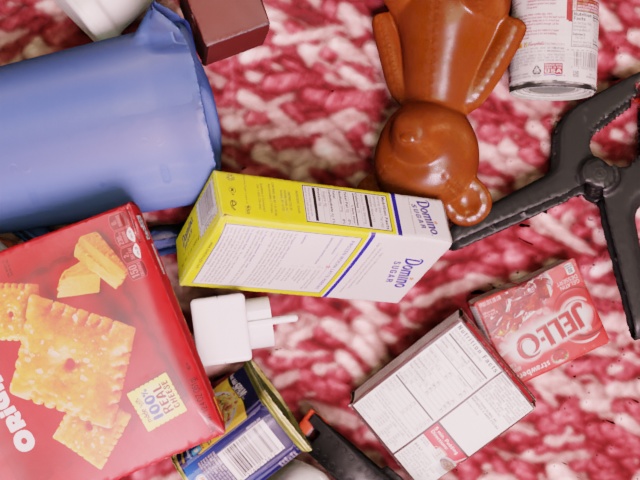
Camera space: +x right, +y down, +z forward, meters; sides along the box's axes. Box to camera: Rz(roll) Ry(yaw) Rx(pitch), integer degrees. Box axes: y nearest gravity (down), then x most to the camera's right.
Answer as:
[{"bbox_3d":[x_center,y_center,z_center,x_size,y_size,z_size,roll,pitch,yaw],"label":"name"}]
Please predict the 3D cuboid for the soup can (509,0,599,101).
[{"bbox_3d":[0.180,-0.163,0.822,0.068,0.068,0.102,2,88,-5],"label":"soup can"}]

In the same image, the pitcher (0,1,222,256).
[{"bbox_3d":[-0.191,-0.060,0.763,0.243,0.145,0.149,-12,77,-2],"label":"pitcher"}]

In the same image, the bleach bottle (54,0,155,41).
[{"bbox_3d":[-0.100,-0.260,0.797,0.250,0.068,0.103,-42,73,-7],"label":"bleach bottle"}]

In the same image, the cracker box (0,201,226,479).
[{"bbox_3d":[-0.188,0.088,0.689,0.213,0.072,0.164,-22,91,-7],"label":"cracker box"}]

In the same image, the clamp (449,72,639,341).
[{"bbox_3d":[0.220,-0.035,0.821,0.165,0.036,0.210,34,77,14],"label":"clamp"}]

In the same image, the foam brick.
[{"bbox_3d":[-0.072,-0.168,0.794,0.051,0.078,0.053,-21,90,-8],"label":"foam brick"}]

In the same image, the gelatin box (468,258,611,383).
[{"bbox_3d":[0.171,0.064,0.833,0.089,0.030,0.073,-23,90,-5],"label":"gelatin box"}]

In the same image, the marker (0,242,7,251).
[{"bbox_3d":[-0.216,0.019,0.743,0.020,0.020,0.121,-41,134,-5],"label":"marker"}]

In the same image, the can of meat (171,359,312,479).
[{"bbox_3d":[-0.062,0.142,0.772,0.084,0.102,0.057,-37,109,-3],"label":"can of meat"}]

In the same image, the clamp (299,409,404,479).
[{"bbox_3d":[0.053,0.193,0.795,0.171,0.120,0.039,41,79,19],"label":"clamp"}]

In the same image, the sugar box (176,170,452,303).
[{"bbox_3d":[-0.005,0.001,0.763,0.176,0.093,0.048,4,57,-25],"label":"sugar box"}]

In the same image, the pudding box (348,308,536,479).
[{"bbox_3d":[0.092,0.121,0.806,0.113,0.039,0.090,-39,90,10],"label":"pudding box"}]
